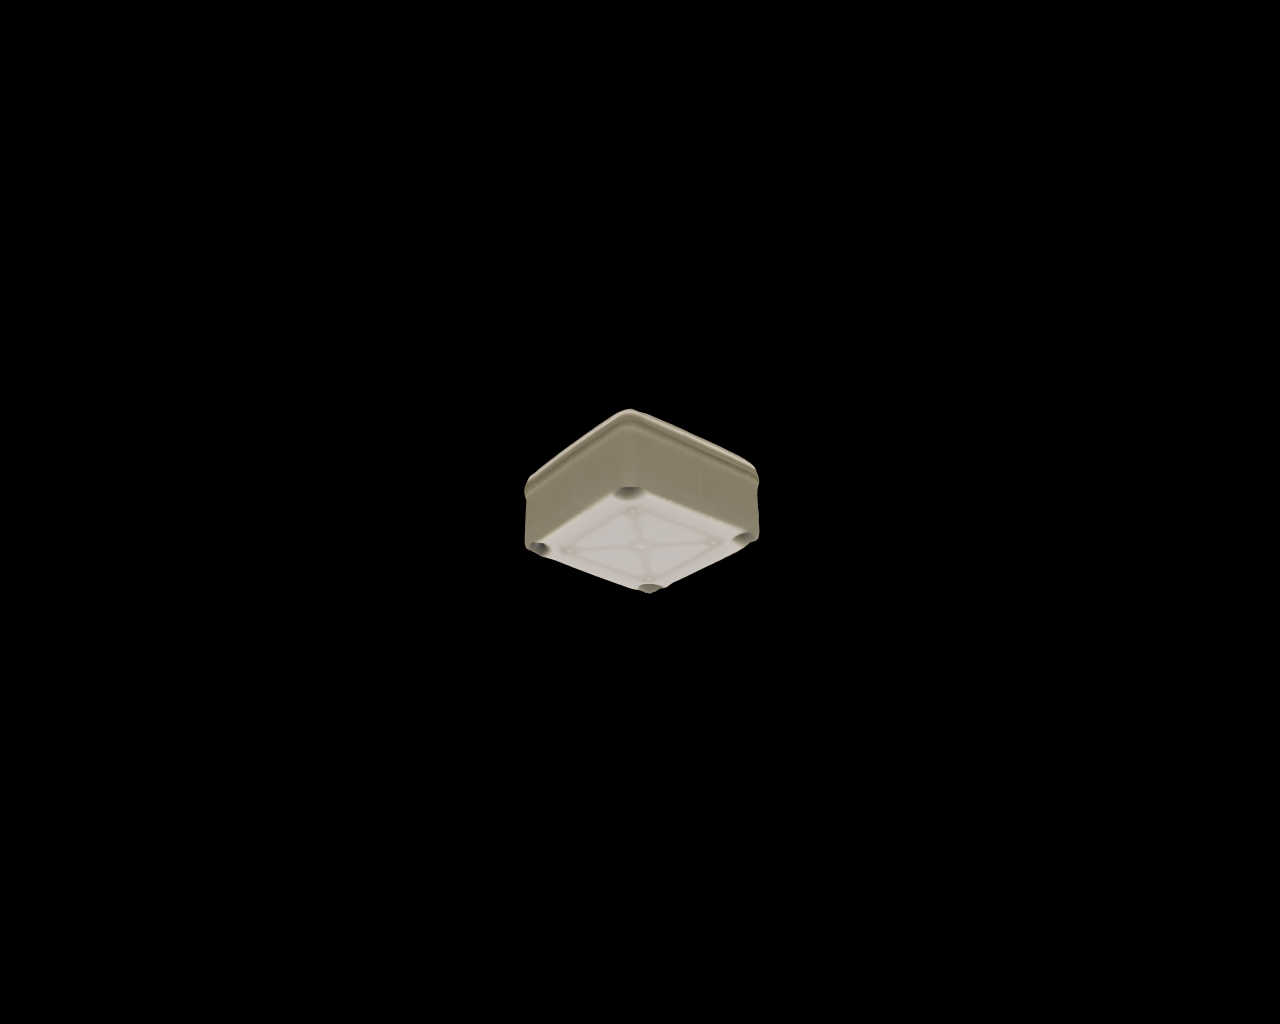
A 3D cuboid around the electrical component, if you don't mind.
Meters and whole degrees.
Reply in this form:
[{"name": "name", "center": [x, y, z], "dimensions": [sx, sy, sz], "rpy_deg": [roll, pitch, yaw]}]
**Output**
[{"name": "electrical component", "center": [0.001, -0.003, 0.650], "dimensions": [0.109, 0.056, 0.108], "rpy_deg": [22, -36, -34]}]
